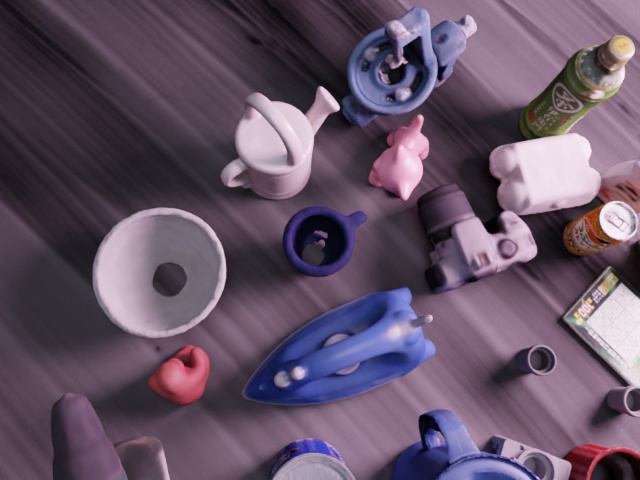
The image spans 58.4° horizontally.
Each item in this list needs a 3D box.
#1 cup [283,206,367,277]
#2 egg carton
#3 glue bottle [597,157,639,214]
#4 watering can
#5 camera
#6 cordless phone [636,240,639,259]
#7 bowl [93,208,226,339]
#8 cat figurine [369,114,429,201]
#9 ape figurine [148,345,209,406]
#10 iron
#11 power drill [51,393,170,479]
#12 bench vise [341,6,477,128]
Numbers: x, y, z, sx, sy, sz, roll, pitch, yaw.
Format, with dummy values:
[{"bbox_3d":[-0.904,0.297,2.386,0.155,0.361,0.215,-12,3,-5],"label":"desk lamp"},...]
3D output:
[{"bbox_3d":[0.007,0.003,0.763,0.118,0.095,0.091,-31,81,-9],"label":"cup"},{"bbox_3d":[0.319,-0.093,0.817,0.150,0.069,0.107,-12,79,-6],"label":"egg carton"},{"bbox_3d":[0.439,-0.083,0.769,0.078,0.173,0.037,39,78,5],"label":"glue bottle"},{"bbox_3d":[-0.054,-0.132,0.738,0.101,0.194,0.173,29,78,3],"label":"watering can"},{"bbox_3d":[0.202,-0.013,0.776,0.143,0.101,0.137,-21,80,-8],"label":"camera"},{"bbox_3d":[0.523,0.014,0.747,0.147,0.185,0.094,-15,79,-6],"label":"cordless phone"},{"bbox_3d":[-0.203,0.046,0.751,0.167,0.074,0.167,1,78,-3],"label":"bowl"},{"bbox_3d":[0.113,-0.112,0.783,0.067,0.117,0.128,24,77,2],"label":"cat figurine"},{"bbox_3d":[-0.178,0.170,0.717,0.078,0.092,0.076,-11,78,-6],"label":"ape figurine"},{"bbox_3d":[0.020,0.145,0.709,0.258,0.141,0.118,-22,80,-8],"label":"iron"},{"bbox_3d":[-0.226,0.279,0.630,0.075,0.208,0.229,-16,79,-6],"label":"power drill"},{"bbox_3d":[0.120,-0.261,0.764,0.121,0.219,0.207,37,78,5],"label":"bench vise"}]
